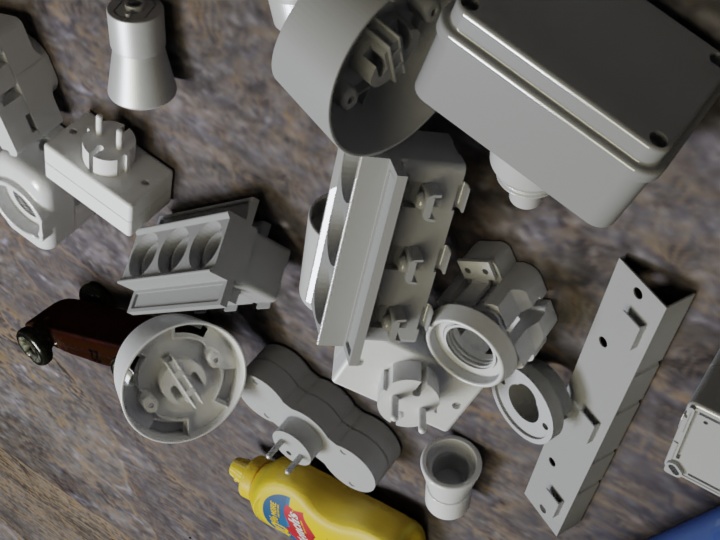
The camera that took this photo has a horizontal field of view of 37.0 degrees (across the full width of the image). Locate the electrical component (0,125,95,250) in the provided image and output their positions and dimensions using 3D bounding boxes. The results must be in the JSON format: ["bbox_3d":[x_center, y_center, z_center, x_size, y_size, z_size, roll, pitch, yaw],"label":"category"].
[{"bbox_3d":[-0.251,-0.064,0.852,0.054,0.059,0.095,35,145,11],"label":"electrical component"}]

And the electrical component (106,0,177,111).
[{"bbox_3d":[-0.139,-0.139,0.675,0.044,0.044,0.065,28,139,21],"label":"electrical component"}]

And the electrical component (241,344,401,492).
[{"bbox_3d":[-0.043,0.126,0.839,0.138,0.073,0.052,38,146,7],"label":"electrical component"}]

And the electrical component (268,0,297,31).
[{"bbox_3d":[-0.024,-0.134,0.562,0.043,0.043,0.062,19,140,31],"label":"electrical component"}]

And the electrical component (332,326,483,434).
[{"bbox_3d":[0.029,0.069,0.651,0.083,0.075,0.047,25,122,-14],"label":"electrical component"}]

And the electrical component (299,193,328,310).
[{"bbox_3d":[0.000,0.000,0.684,0.079,0.043,0.077,32,145,16],"label":"electrical component"}]

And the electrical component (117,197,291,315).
[{"bbox_3d":[-0.111,-0.003,0.769,0.063,0.078,0.121,29,158,-36],"label":"electrical component"}]

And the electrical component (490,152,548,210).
[{"bbox_3d":[0.086,-0.056,0.538,0.048,0.048,0.062,29,150,20],"label":"electrical component"}]

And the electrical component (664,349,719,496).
[{"bbox_3d":[0.216,0.087,0.548,0.096,0.061,0.061,27,143,22],"label":"electrical component"}]

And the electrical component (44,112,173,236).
[{"bbox_3d":[-0.181,-0.081,0.774,0.083,0.047,0.075,35,145,11],"label":"electrical component"}]

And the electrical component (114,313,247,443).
[{"bbox_3d":[-0.137,0.081,0.816,0.099,0.099,0.064,58,165,-22],"label":"electrical component"}]

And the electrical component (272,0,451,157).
[{"bbox_3d":[0.008,-0.108,0.513,0.064,0.099,0.099,42,147,11],"label":"electrical component"}]

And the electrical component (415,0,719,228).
[{"bbox_3d":[0.091,-0.085,0.469,0.113,0.078,0.057,38,149,7],"label":"electrical component"}]

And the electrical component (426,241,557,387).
[{"bbox_3d":[0.075,0.031,0.631,0.058,0.057,0.078,4,131,43],"label":"electrical component"}]

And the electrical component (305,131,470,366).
[{"bbox_3d":[0.014,-0.018,0.598,0.063,0.078,0.121,4,124,-16],"label":"electrical component"}]

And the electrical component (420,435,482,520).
[{"bbox_3d":[0.066,0.156,0.794,0.044,0.044,0.065,28,148,21],"label":"electrical component"}]

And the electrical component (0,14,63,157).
[{"bbox_3d":[-0.261,-0.138,0.784,0.050,0.055,0.089,18,139,32],"label":"electrical component"}]
